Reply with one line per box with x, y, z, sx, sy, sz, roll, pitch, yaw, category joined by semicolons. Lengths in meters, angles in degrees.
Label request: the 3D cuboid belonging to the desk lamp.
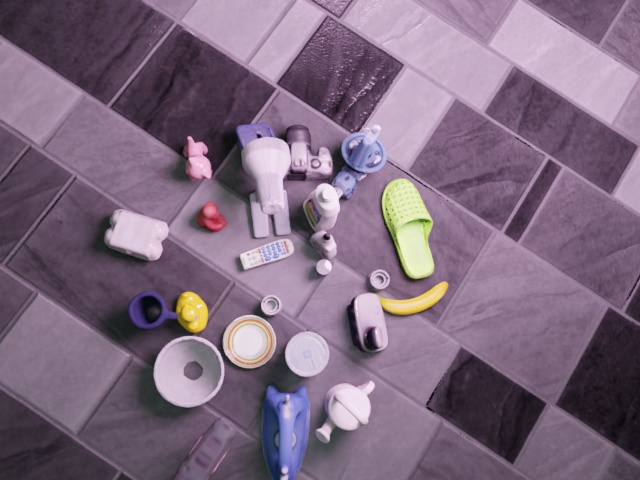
-0.124;-0.126;1.418;0.118;0.213;0.203;-7;80;-6;desk lamp

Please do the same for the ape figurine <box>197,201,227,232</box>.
-0.278;-0.063;1.456;0.076;0.092;0.078;-2;80;-5;ape figurine

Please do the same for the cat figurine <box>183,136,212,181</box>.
-0.316;-0.204;1.465;0.067;0.117;0.128;-16;81;-7;cat figurine

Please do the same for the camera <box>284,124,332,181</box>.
-0.040;-0.232;1.501;0.143;0.100;0.137;-1;80;-5;camera

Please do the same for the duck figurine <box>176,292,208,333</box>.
-0.320;0.177;1.412;0.077;0.086;0.104;-18;82;-7;duck figurine

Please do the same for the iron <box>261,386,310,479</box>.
-0.081;0.478;1.348;0.118;0.141;0.258;1;80;-4;iron

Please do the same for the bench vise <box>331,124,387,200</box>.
0.105;-0.194;1.445;0.121;0.219;0.207;16;79;-1;bench vise

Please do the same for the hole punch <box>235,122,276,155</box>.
-0.164;-0.254;1.500;0.101;0.091;0.108;-21;82;-8;hole punch

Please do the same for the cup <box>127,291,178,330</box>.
-0.400;0.177;1.401;0.118;0.095;0.092;11;79;-2;cup

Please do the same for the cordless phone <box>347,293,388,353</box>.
0.126;0.201;1.393;0.094;0.185;0.147;-12;81;-6;cordless phone

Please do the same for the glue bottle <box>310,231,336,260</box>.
0.013;0.005;1.426;0.037;0.173;0.078;-39;84;-10;glue bottle

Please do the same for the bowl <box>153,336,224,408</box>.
-0.314;0.318;1.392;0.167;0.074;0.167;1;80;-4;bowl

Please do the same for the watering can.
0.064;0.403;1.347;0.101;0.194;0.173;25;79;1;watering can

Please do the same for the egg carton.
-0.462;-0.012;1.443;0.150;0.069;0.107;16;79;-1;egg carton

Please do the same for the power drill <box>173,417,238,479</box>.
-0.268;0.506;1.294;0.075;0.208;0.230;34;79;2;power drill
